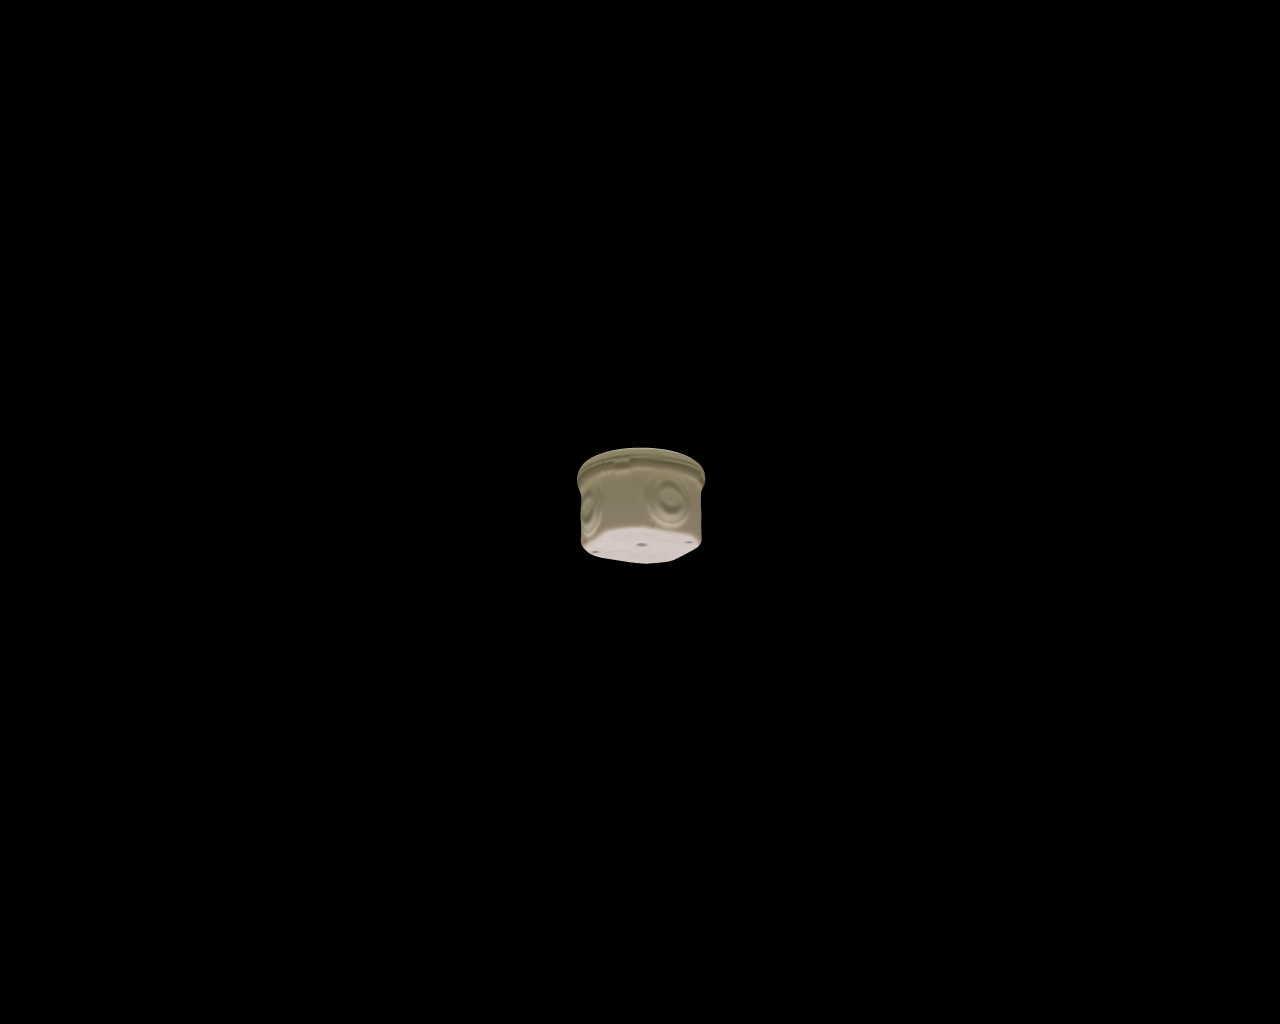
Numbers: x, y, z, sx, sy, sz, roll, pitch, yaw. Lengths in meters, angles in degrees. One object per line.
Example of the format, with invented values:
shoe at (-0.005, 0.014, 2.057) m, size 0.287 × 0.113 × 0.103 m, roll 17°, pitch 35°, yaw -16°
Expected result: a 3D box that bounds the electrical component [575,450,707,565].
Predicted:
electrical component at (0.001, -0.003, 0.650) m, size 0.080 × 0.051 × 0.080 m, roll 0°, pitch -20°, yaw 0°
